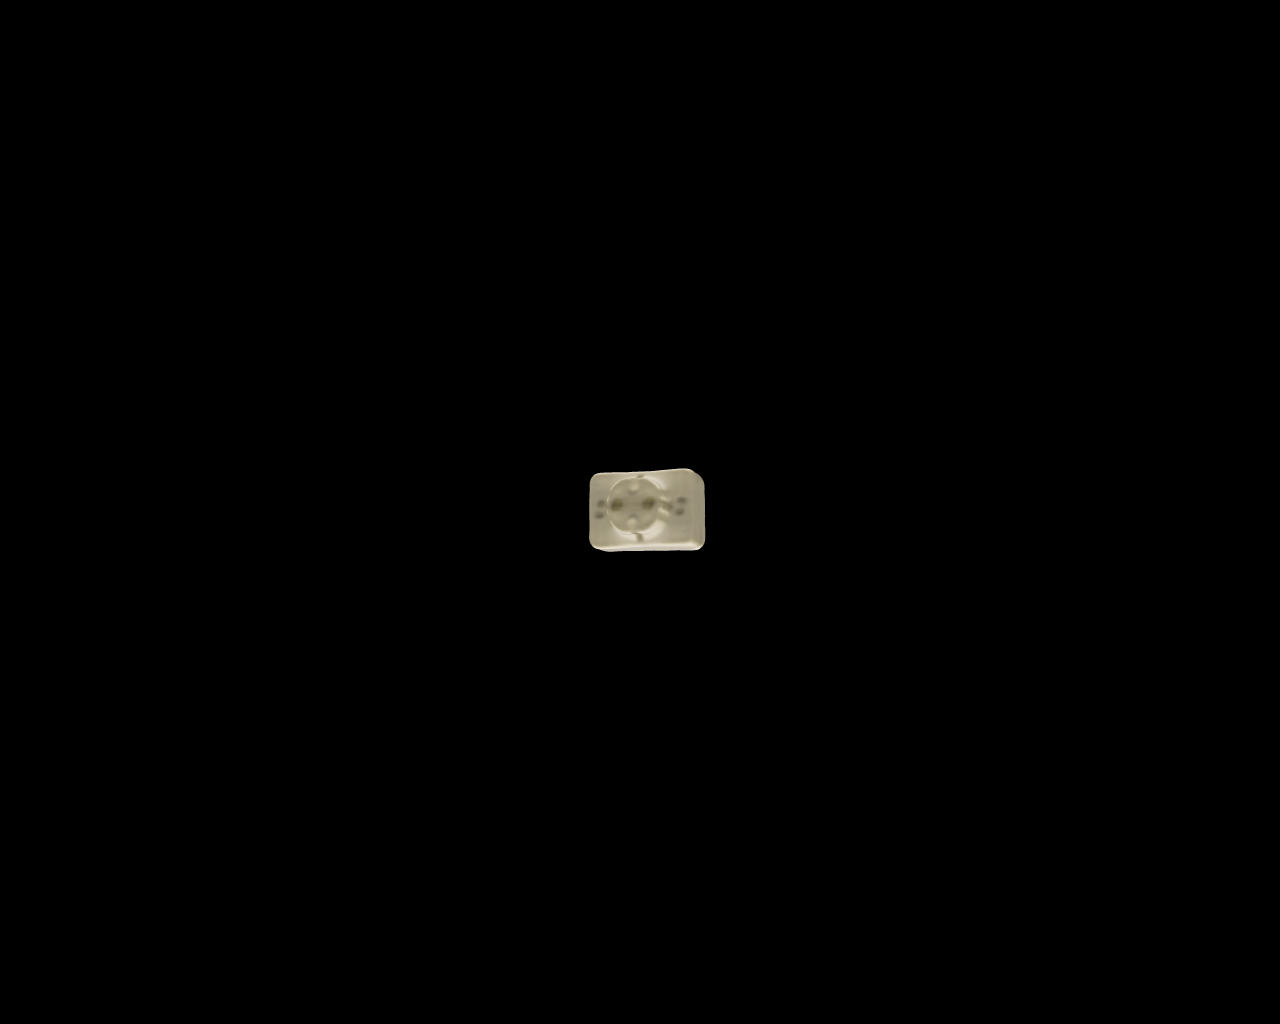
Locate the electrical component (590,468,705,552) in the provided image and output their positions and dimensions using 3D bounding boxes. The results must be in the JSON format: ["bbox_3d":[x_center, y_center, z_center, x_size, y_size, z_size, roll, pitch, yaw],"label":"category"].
[{"bbox_3d":[0.001,-0.003,0.650,0.066,0.047,0.076,-2,-7,14],"label":"electrical component"}]
